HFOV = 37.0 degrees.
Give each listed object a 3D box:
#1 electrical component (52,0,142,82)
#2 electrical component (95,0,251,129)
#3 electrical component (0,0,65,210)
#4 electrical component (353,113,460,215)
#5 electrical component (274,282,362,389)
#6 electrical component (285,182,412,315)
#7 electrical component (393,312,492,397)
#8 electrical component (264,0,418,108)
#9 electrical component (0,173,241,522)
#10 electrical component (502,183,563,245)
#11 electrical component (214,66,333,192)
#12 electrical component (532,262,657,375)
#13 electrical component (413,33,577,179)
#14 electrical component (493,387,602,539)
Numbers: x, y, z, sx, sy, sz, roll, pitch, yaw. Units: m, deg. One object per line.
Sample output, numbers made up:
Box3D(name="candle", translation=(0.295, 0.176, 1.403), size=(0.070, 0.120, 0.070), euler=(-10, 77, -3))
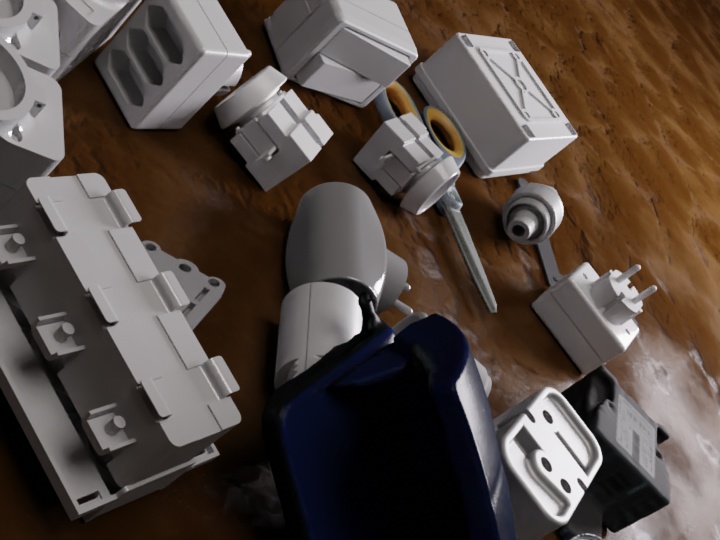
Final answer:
Box3D(name="electrical component", translation=(-0.182, -0.174, 0.536), size=(0.150, 0.062, 0.089), euler=(43, 32, -13))
Box3D(name="electrical component", translation=(-0.090, -0.115, 0.589), size=(0.077, 0.066, 0.047), euler=(-11, 66, -56))
Box3D(name="electrical component", translation=(-0.211, -0.100, 0.421), size=(0.186, 0.060, 0.105), euler=(22, 41, -39))
Box3D(name="electrical component", translation=(0.034, -0.071, 0.726), size=(0.055, 0.048, 0.066), euler=(47, 30, 8))
Box3D(name="electrical component", translation=(-0.020, 0.049, 0.530), size=(0.043, 0.043, 0.081), euler=(33, 35, -27))
Box3D(name="electrical component", translation=(0.000, 0.000, 0.608), size=(0.079, 0.043, 0.077), euler=(32, 36, -29))
Box3D(name="electrical component", translation=(0.040, 0.057, 0.598), size=(0.055, 0.045, 0.045), euler=(42, 32, -16))
Box3D(name="electrical component", translation=(-0.007, -0.155, 0.744), size=(0.096, 0.062, 0.061), euler=(13, 47, -46))
Box3D(name="electrical component", translation=(-0.104, 0.026, 0.425), size=(0.079, 0.063, 0.121), euler=(-14, 69, -57))
Box3D(name="electrical component", translation=(0.129, -0.040, 0.818), size=(0.043, 0.043, 0.062), euler=(50, 32, -2))
Box3D(name="electrical component", translation=(-0.052, -0.085, 0.629), size=(0.055, 0.048, 0.066), euler=(52, 30, -14))
Box3D(name="electrical component", translation=(0.179, 0.025, 0.782), size=(0.065, 0.077, 0.047), euler=(53, 31, 4))
Box3D(name="electrical component", translation=(0.112, -0.135, 0.885), size=(0.109, 0.056, 0.108), euler=(-13, 68, -57))
Box3D(name="electrical component", translation=(0.084, 0.111, 0.584), size=(0.053, 0.059, 0.095), euler=(53, 31, 3))
